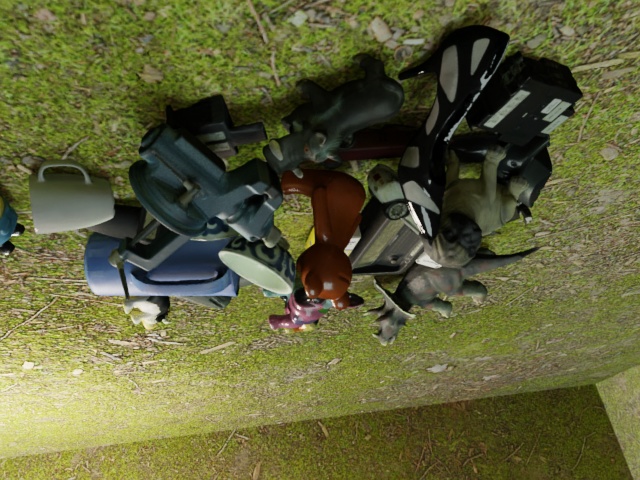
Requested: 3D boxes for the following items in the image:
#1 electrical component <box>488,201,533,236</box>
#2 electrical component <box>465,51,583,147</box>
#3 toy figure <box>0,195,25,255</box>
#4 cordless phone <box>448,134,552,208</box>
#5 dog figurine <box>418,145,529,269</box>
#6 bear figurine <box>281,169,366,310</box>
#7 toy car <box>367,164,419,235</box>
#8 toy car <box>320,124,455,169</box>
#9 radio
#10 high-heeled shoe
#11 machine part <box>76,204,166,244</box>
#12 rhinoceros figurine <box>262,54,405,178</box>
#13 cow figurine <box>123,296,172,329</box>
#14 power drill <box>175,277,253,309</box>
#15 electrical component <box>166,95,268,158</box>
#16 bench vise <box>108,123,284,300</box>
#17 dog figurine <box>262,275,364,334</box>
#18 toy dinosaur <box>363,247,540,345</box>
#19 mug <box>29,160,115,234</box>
[{"bbox_3d":[0.360,-0.046,1.036,0.102,0.045,0.078,-17,152,13],"label":"electrical component"},{"bbox_3d":[0.283,-0.188,0.738,0.134,0.058,0.115,7,149,-30],"label":"electrical component"},{"bbox_3d":[-0.479,-0.043,0.737,0.089,0.082,0.180,-6,154,-10],"label":"toy figure"},{"bbox_3d":[0.263,-0.115,0.865,0.184,0.089,0.146,1,153,4],"label":"cordless phone"},{"bbox_3d":[0.220,-0.020,0.790,0.121,0.190,0.172,-8,142,48],"label":"dog figurine"},{"bbox_3d":[0.001,-0.002,0.810,0.132,0.195,0.120,6,169,40],"label":"bear figurine"},{"bbox_3d":[0.143,-0.042,0.823,0.056,0.074,0.201,-43,129,15],"label":"toy car"},{"bbox_3d":[0.090,-0.140,0.769,0.202,0.053,0.089,-6,167,-9],"label":"toy car"},{"bbox_3d":[0.138,-0.015,0.992,0.131,0.073,0.229,2,150,-20],"label":"radio"},{"bbox_3d":[0.172,-0.127,0.660,0.145,0.248,0.086,-5,-172,36],"label":"high-heeled shoe"},{"bbox_3d":[-0.306,-0.033,0.829,0.139,0.084,0.039,7,173,-12],"label":"machine part"},{"bbox_3d":[0.016,-0.147,0.673,0.190,0.112,0.073,-26,151,13],"label":"rhinoceros figurine"},{"bbox_3d":[-0.347,0.132,1.121,0.098,0.068,0.167,-13,153,-7],"label":"cow figurine"},{"bbox_3d":[-0.197,0.070,1.036,0.207,0.086,0.231,-20,152,10],"label":"power drill"},{"bbox_3d":[-0.131,-0.145,0.694,0.119,0.048,0.074,-13,153,4],"label":"electrical component"},{"bbox_3d":[-0.171,-0.031,0.699,0.240,0.129,0.223,-38,136,16],"label":"bench vise"},{"bbox_3d":[-0.001,0.125,1.147,0.219,0.108,0.191,-18,157,25],"label":"dog figurine"},{"bbox_3d":[0.259,0.087,1.187,0.192,0.131,0.405,13,138,-37],"label":"toy dinosaur"},{"bbox_3d":[-0.347,-0.065,0.755,0.107,0.081,0.109,-5,125,-28],"label":"mug"}]
